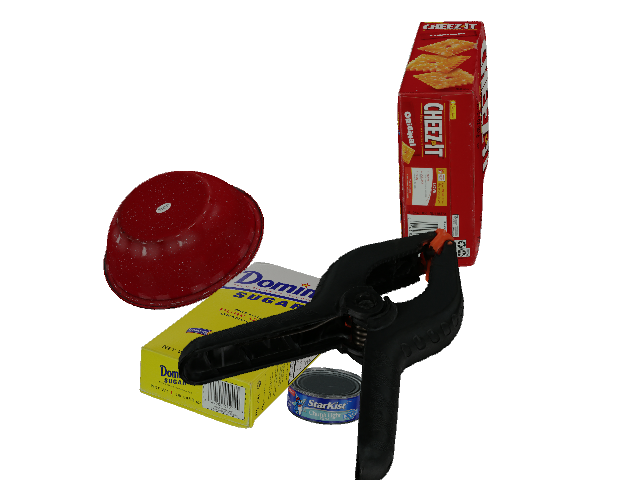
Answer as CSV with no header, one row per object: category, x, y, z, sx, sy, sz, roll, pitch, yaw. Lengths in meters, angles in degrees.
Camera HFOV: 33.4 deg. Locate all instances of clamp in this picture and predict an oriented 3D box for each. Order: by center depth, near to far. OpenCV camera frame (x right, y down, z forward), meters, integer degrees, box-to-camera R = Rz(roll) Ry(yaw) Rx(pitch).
clamp,0.027,0.052,0.545,0.171,0.039,0.120,-33,57,-32

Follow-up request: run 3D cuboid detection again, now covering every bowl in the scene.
bowl,-0.137,-0.014,0.996,0.162,0.162,0.055,0,-41,20

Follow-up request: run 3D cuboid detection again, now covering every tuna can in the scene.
tuna can,0.007,0.168,1.154,0.086,0.034,0.086,4,13,-1

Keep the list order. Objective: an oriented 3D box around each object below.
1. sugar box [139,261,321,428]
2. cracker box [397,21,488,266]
sugar box,-0.052,0.074,0.823,0.093,0.048,0.176,16,29,20
cracker box,0.118,-0.095,0.985,0.072,0.164,0.213,1,27,11
